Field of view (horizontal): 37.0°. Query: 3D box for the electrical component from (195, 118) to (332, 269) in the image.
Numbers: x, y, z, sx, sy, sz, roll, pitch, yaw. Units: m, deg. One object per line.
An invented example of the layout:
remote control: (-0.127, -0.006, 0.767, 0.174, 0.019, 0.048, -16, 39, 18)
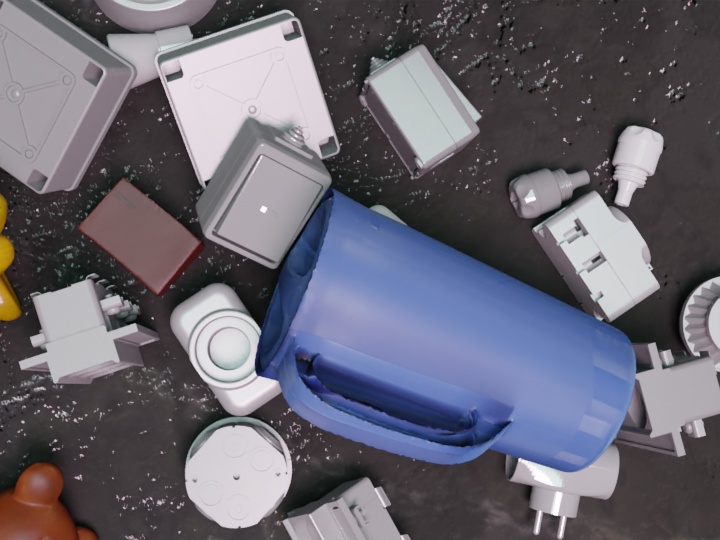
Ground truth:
electrical component: (-0.065, -0.058, 0.761, 0.062, 0.061, 0.096, 26, 107, -26)

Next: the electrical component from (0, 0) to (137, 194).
electrical component: (-0.237, -0.128, 0.781, 0.109, 0.056, 0.108, 34, 106, 6)

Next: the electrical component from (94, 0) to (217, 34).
electrical component: (-0.158, -0.239, 0.815, 0.108, 0.060, 0.108, 0, 86, -5)

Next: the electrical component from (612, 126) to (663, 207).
electrical component: (0.215, -0.080, 0.848, 0.035, 0.035, 0.061, 18, 87, -3)

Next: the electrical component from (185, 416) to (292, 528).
electrical component: (-0.091, 0.150, 0.800, 0.080, 0.051, 0.080, 0, 87, -4)

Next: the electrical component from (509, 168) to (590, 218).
electrical component: (0.150, -0.064, 0.841, 0.061, 0.035, 0.035, -19, 88, -7)

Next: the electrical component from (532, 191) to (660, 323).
electrical component: (0.185, -0.012, 0.833, 0.056, 0.050, 0.089, -34, 89, -5)

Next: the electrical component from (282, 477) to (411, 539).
electrical component: (0.005, 0.220, 0.793, 0.063, 0.079, 0.121, -28, 89, -35)

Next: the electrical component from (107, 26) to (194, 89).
electrical component: (-0.156, -0.164, 0.821, 0.065, 0.044, 0.044, -14, 88, -10)

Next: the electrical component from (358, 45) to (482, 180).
electrical component: (0.044, -0.127, 0.823, 0.061, 0.062, 0.096, -33, 90, -6)

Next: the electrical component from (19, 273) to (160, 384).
electrical component: (-0.192, 0.044, 0.763, 0.079, 0.121, 0.063, -18, 85, -6)

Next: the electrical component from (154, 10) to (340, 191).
electrical component: (-0.083, -0.123, 0.798, 0.109, 0.056, 0.108, -20, 111, -6)

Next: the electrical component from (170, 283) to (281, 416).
electrical component: (-0.097, 0.059, 0.801, 0.054, 0.059, 0.095, -34, 89, -6)

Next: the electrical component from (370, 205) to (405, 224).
electrical component: (0.000, 0.000, 0.816, 0.059, 0.054, 0.095, 40, 84, -1)

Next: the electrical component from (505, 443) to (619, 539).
electrical component: (0.151, 0.165, 0.822, 0.077, 0.043, 0.079, 12, 86, -4)

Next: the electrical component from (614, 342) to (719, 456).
electrical component: (0.214, 0.089, 0.793, 0.063, 0.121, 0.078, -14, 88, -8)
